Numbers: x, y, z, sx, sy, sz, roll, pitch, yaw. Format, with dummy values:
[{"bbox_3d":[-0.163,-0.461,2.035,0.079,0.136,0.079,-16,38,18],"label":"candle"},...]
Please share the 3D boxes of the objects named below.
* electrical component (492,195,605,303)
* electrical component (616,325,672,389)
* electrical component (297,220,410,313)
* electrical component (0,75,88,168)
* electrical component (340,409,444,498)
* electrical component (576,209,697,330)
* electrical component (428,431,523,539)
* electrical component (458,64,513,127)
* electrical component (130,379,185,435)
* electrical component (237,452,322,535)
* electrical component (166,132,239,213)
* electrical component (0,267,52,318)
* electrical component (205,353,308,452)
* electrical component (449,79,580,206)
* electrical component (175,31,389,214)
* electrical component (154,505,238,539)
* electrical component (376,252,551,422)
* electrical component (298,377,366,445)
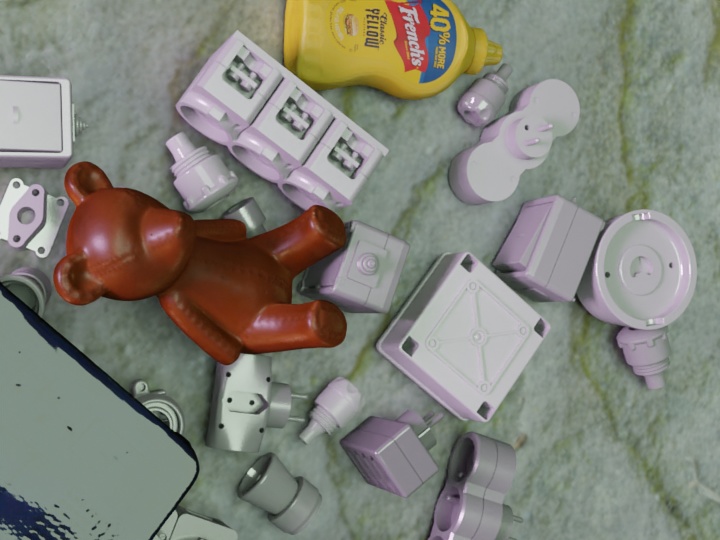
[{"bbox_3d":[0.168,-0.026,0.958,0.061,0.062,0.096,27,78,-18],"label":"electrical component"},{"bbox_3d":[0.269,0.080,1.003,0.048,0.048,0.062,-23,103,-20],"label":"electrical component"},{"bbox_3d":[0.000,0.000,0.874,0.061,0.096,0.061,22,80,-21],"label":"electrical component"},{"bbox_3d":[-0.251,-0.110,0.802,0.096,0.061,0.061,-1,88,-21],"label":"electrical component"},{"bbox_3d":[0.037,0.141,0.889,0.076,0.083,0.047,-37,100,-19],"label":"electrical component"},{"bbox_3d":[0.246,0.001,0.988,0.108,0.060,0.108,1,87,-21],"label":"electrical component"},{"bbox_3d":[0.108,0.216,0.929,0.074,0.052,0.138,21,80,-19],"label":"electrical component"},{"bbox_3d":[0.116,-0.159,0.960,0.035,0.035,0.061,41,72,-14],"label":"electrical component"},{"bbox_3d":[-0.162,0.118,0.828,0.048,0.055,0.066,-9,91,-21],"label":"electrical component"},{"bbox_3d":[-0.064,0.181,0.869,0.055,0.045,0.045,42,74,-15],"label":"electrical component"},{"bbox_3d":[-0.131,-0.080,0.857,0.048,0.048,0.062,-35,93,-19],"label":"electrical component"},{"bbox_3d":[-0.250,0.020,0.794,0.044,0.065,0.044,-1,100,-7],"label":"electrical component"},{"bbox_3d":[-0.080,0.107,0.867,0.079,0.043,0.077,9,84,-20],"label":"electrical component"},{"bbox_3d":[0.145,-0.115,0.947,0.138,0.074,0.052,-46,103,-17],"label":"electrical component"},{"bbox_3d":[-0.066,-0.110,0.858,0.150,0.089,0.061,37,76,-16],"label":"electrical component"},{"bbox_3d":[-0.180,0.214,0.813,0.150,0.062,0.089,24,79,-18],"label":"electrical component"},{"bbox_3d":[0.090,0.057,0.927,0.109,0.056,0.108,41,74,-15],"label":"electrical component"},{"bbox_3d":[-0.026,0.120,0.892,0.061,0.035,0.035,-45,103,-14],"label":"electrical component"}]
